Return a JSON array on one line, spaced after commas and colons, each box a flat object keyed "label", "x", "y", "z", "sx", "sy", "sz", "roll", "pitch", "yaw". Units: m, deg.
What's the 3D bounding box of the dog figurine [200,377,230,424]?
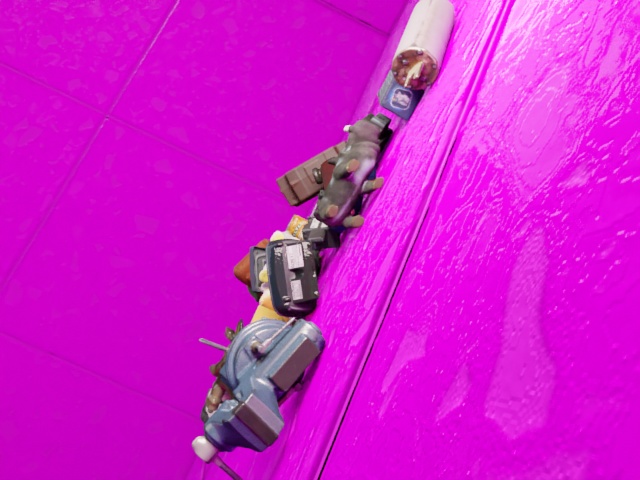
[{"label": "dog figurine", "x": -0.256, "y": 0.451, "z": 1.446, "sx": 0.219, "sy": 0.108, "sz": 0.191, "roll": 114, "pitch": 175, "yaw": -52}]

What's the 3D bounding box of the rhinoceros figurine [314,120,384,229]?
[{"label": "rhinoceros figurine", "x": 0.054, "y": -0.109, "z": 0.916, "sx": 0.190, "sy": 0.073, "sz": 0.112, "roll": -68, "pitch": 22, "yaw": 4}]

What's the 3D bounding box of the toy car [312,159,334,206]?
[{"label": "toy car", "x": 0.035, "y": -0.113, "z": 1.127, "sx": 0.089, "sy": 0.053, "sz": 0.202, "roll": -23, "pitch": 35, "yaw": 9}]

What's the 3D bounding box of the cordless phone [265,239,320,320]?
[{"label": "cordless phone", "x": -0.047, "y": 0.082, "z": 1.040, "sx": 0.184, "sy": 0.089, "sz": 0.146, "roll": 81, "pitch": 180, "yaw": -74}]

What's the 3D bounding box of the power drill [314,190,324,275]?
[{"label": "power drill", "x": -0.002, "y": -0.004, "z": 1.207, "sx": 0.232, "sy": 0.086, "sz": 0.207, "roll": 160, "pitch": 127, "yaw": -87}]

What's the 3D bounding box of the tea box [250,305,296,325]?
[{"label": "tea box", "x": -0.104, "y": 0.210, "z": 1.024, "sx": 0.170, "sy": 0.098, "sz": 0.068, "roll": -76, "pitch": 12, "yaw": -61}]

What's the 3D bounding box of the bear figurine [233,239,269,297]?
[{"label": "bear figurine", "x": -0.117, "y": 0.109, "z": 1.329, "sx": 0.132, "sy": 0.196, "sz": 0.120, "roll": -45, "pitch": -1, "yaw": 4}]

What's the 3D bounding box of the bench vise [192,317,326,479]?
[{"label": "bench vise", "x": -0.098, "y": 0.199, "z": 0.750, "sx": 0.223, "sy": 0.128, "sz": 0.241, "roll": -58, "pitch": 21, "yaw": -14}]

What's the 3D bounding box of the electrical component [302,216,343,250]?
[{"label": "electrical component", "x": 0.004, "y": -0.009, "z": 1.062, "sx": 0.119, "sy": 0.075, "sz": 0.047, "roll": -81, "pitch": -18, "yaw": -64}]

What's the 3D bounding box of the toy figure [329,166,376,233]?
[{"label": "toy figure", "x": 0.061, "y": -0.088, "z": 0.997, "sx": 0.057, "sy": 0.064, "sz": 0.154, "roll": 7, "pitch": -61, "yaw": -53}]

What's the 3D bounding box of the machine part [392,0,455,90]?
[{"label": "machine part", "x": 0.173, "y": -0.328, "z": 0.889, "sx": 0.079, "sy": 0.079, "sz": 0.243, "roll": 121, "pitch": 172, "yaw": -53}]

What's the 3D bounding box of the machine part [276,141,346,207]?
[{"label": "machine part", "x": 0.000, "y": -0.162, "z": 1.348, "sx": 0.201, "sy": 0.087, "sz": 0.201, "roll": -29, "pitch": 5, "yaw": 6}]

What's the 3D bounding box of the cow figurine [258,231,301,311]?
[{"label": "cow figurine", "x": -0.091, "y": 0.063, "z": 1.126, "sx": 0.098, "sy": 0.068, "sz": 0.167, "roll": -130, "pitch": 56, "yaw": -80}]

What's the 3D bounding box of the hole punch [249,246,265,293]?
[{"label": "hole punch", "x": -0.106, "y": 0.068, "z": 1.228, "sx": 0.115, "sy": 0.092, "sz": 0.142, "roll": 56, "pitch": -154, "yaw": -77}]

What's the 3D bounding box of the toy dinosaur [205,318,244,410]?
[{"label": "toy dinosaur", "x": -0.178, "y": 0.294, "z": 1.199, "sx": 0.198, "sy": 0.105, "sz": 0.472, "roll": -69, "pitch": 21, "yaw": 13}]

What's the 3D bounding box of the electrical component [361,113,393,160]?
[{"label": "electrical component", "x": 0.089, "y": -0.181, "z": 1.046, "sx": 0.134, "sy": 0.058, "sz": 0.115, "roll": -62, "pitch": -6, "yaw": 34}]

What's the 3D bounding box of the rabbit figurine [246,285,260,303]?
[{"label": "rabbit figurine", "x": -0.106, "y": 0.098, "z": 1.457, "sx": 0.159, "sy": 0.170, "sz": 0.121, "roll": 65, "pitch": 151, "yaw": 25}]

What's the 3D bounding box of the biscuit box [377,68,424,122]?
[{"label": "biscuit box", "x": 0.148, "y": -0.275, "z": 1.005, "sx": 0.062, "sy": 0.059, "sz": 0.203, "roll": -61, "pitch": 5, "yaw": 22}]
